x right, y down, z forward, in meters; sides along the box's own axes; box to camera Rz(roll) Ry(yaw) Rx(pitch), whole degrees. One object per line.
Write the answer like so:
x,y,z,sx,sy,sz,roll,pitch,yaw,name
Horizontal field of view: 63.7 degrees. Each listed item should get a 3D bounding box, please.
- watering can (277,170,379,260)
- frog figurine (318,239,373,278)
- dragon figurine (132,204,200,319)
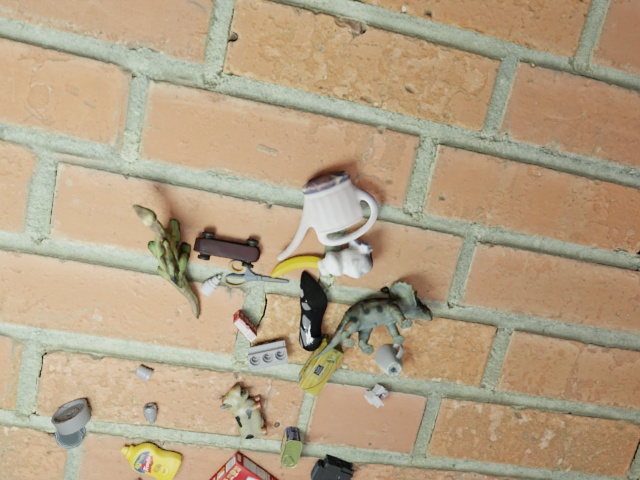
0.005,-0.079,1.567,0.348,0.105,0.222,-21,103,-3,watering can
0.080,0.075,1.589,0.161,0.139,0.120,-37,135,-18,frog figurine
-0.425,0.077,1.475,0.122,0.244,0.407,-24,102,-6,dragon figurine
